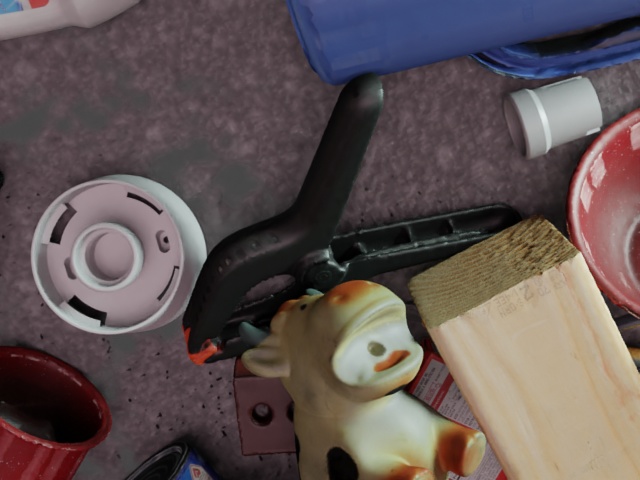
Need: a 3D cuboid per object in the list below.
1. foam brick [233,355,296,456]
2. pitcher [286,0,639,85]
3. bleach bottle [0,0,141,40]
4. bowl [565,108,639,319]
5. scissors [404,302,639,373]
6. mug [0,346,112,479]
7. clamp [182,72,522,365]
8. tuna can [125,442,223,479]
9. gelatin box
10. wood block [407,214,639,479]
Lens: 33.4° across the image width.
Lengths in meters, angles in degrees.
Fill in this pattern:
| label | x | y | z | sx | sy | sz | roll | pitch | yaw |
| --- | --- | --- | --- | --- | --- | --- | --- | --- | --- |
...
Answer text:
| label | x | y | z | sx | sy | sz | roll | pitch | yaw |
| --- | --- | --- | --- | --- | --- | --- | --- | --- | --- |
| foam brick | -0.013 | 0.096 | 0.657 | 0.078 | 0.051 | 0.053 | -5 | 106 | 1 |
| pitcher | 0.104 | -0.155 | 0.556 | 0.243 | 0.145 | 0.149 | -15 | 93 | 8 |
| bleach bottle | -0.200 | -0.158 | 0.582 | 0.251 | 0.068 | 0.102 | -8 | 104 | 0 |
| bowl | 0.221 | -0.004 | 0.601 | 0.162 | 0.162 | 0.055 | -14 | 147 | 4 |
| scissors | 0.145 | 0.079 | 0.669 | 0.202 | 0.016 | 0.096 | -1 | 120 | 11 |
| mug | -0.196 | 0.119 | 0.643 | 0.117 | 0.093 | 0.082 | 26 | 109 | -18 |
| clamp | -0.004 | 0.001 | 0.612 | 0.210 | 0.036 | 0.164 | -31 | 136 | 14 |
| tuna can | -0.102 | 0.165 | 0.659 | 0.086 | 0.086 | 0.033 | -39 | 101 | 10 |
| gelatin box | 0.088 | 0.112 | 0.673 | 0.089 | 0.030 | 0.073 | 25 | 105 | -9 |
| wood block | 0.139 | 0.102 | 0.607 | 0.090 | 0.091 | 0.206 | -28 | 105 | 4 |
